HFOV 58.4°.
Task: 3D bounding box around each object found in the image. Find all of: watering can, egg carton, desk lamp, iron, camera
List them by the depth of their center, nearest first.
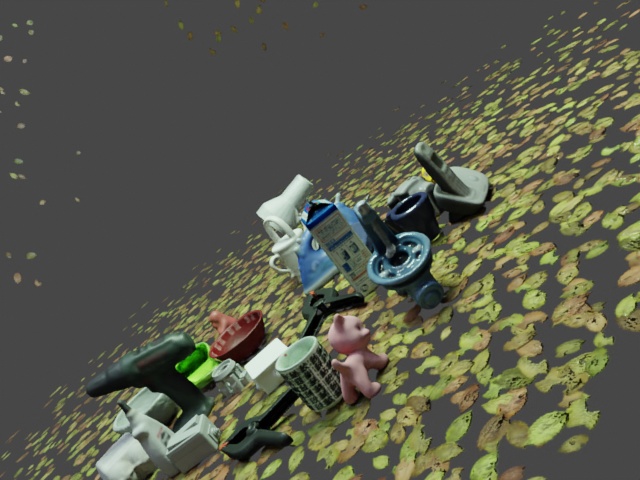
[{"bbox_3d":[-0.393,0.456,1.171,0.107,0.069,0.150,-47,17,-31],"label":"egg carton"},{"bbox_3d":[0.199,-0.075,1.329,0.137,0.101,0.143,-44,16,-21],"label":"camera"},{"bbox_3d":[0.013,0.005,1.442,0.259,0.141,0.118,-44,16,-24],"label":"iron"},{"bbox_3d":[-0.076,0.009,1.537,0.100,0.194,0.173,-26,19,37],"label":"watering can"},{"bbox_3d":[-0.046,-0.067,1.660,0.203,0.214,0.118,-38,15,0],"label":"desk lamp"}]

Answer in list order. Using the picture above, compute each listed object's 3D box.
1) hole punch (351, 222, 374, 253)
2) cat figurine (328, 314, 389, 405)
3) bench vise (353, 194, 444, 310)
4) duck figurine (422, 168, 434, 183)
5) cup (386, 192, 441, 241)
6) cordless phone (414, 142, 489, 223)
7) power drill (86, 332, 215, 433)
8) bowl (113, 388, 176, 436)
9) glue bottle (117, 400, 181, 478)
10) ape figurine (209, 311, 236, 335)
[{"bbox_3d":[0.087,0.019,1.326,0.108,0.091,0.101,-19,24,51],"label":"hole punch"},{"bbox_3d":[0.047,0.173,0.900,0.067,0.118,0.128,-30,17,28],"label":"cat figurine"},{"bbox_3d":[0.111,0.018,1.015,0.122,0.220,0.207,-42,15,-17],"label":"bench vise"},{"bbox_3d":[0.280,-0.149,1.392,0.077,0.086,0.104,-35,15,10],"label":"duck figurine"},{"bbox_3d":[0.201,-0.037,1.219,0.117,0.095,0.092,-20,23,50],"label":"cup"},{"bbox_3d":[0.271,-0.145,1.203,0.094,0.185,0.148,-28,18,33],"label":"cordless phone"},{"bbox_3d":[-0.335,0.310,1.200,0.230,0.208,0.075,-39,15,-6],"label":"power drill"},{"bbox_3d":[-0.390,0.399,1.327,0.167,0.075,0.167,-35,15,11],"label":"bowl"},{"bbox_3d":[-0.320,0.363,1.074,0.037,0.173,0.078,-36,15,5],"label":"glue bottle"},{"bbox_3d":[-0.255,0.224,1.504,0.076,0.092,0.078,-34,15,15],"label":"ape figurine"}]
